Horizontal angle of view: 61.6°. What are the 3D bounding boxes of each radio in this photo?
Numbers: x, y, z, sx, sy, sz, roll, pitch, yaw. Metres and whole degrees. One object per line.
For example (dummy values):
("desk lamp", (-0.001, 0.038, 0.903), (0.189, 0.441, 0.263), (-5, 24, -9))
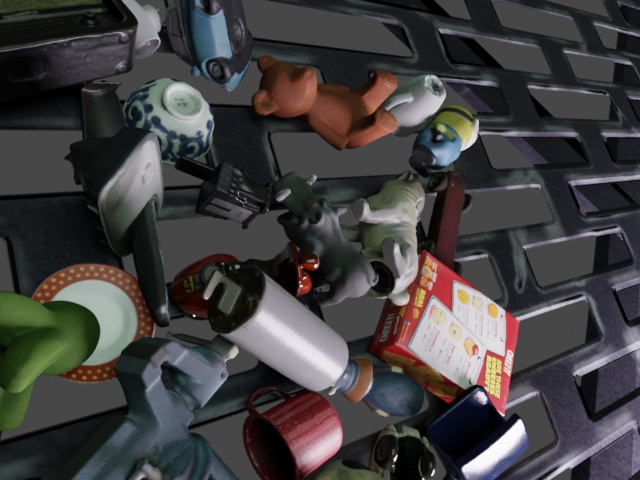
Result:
("radio", (-0.332, -0.233, 0.603), (0.229, 0.073, 0.131), (-30, 69, -37))

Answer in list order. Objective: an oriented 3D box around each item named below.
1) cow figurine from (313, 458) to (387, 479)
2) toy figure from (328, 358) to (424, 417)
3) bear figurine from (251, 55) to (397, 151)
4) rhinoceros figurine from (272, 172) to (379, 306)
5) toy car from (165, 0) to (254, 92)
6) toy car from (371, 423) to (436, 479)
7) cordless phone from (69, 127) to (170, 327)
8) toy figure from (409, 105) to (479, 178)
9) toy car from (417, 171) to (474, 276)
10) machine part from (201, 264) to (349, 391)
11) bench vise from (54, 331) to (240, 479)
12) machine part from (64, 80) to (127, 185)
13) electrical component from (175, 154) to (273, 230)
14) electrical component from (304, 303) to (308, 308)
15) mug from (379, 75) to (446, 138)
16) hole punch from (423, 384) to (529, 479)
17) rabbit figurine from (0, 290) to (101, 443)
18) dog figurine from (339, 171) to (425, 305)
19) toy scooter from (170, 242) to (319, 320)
("cow figurine", (0.019, 0.294, 0.565), (0.127, 0.194, 0.085), (31, 52, 25))
("toy figure", (0.065, 0.192, 0.712), (0.154, 0.058, 0.064), (24, 51, -17))
("bear figurine", (0.005, -0.219, 0.809), (0.195, 0.132, 0.120), (25, 56, -30))
("rhinoceros figurine", (-0.001, -0.002, 0.716), (0.073, 0.112, 0.190), (-30, 80, -35))
("toy car", (-0.159, -0.289, 0.738), (0.103, 0.161, 0.109), (4, 48, 14))
("toy car", (0.095, 0.333, 0.672), (0.073, 0.056, 0.202), (25, 57, -15))
("cordless phone", (-0.192, -0.009, 0.560), (0.089, 0.146, 0.184), (-13, 63, -19))
("toy figure", (0.221, -0.183, 0.965), (0.180, 0.082, 0.089), (-37, 94, -36))
("toy car", (0.206, -0.024, 0.901), (0.089, 0.053, 0.202), (30, 59, -27))
("machine part", (-0.041, 0.100, 0.588), (0.243, 0.079, 0.079), (45, 48, -41))
("bench vise", (-0.133, 0.217, 0.536), (0.240, 0.129, 0.224), (58, 40, -23))
("machine part", (-0.263, -0.129, 0.647), (0.084, 0.039, 0.139), (-1, 72, -28))
("electrical component", (-0.127, -0.064, 0.684), (0.119, 0.075, 0.048), (23, 58, -29))
("electrical component", (-0.023, 0.133, 0.701), (0.063, 0.021, 0.094), (-13, 77, -37))
("mug", (0.154, -0.238, 0.927), (0.109, 0.107, 0.081), (-7, 72, -37))
("hole punch", (0.219, 0.277, 0.717), (0.142, 0.092, 0.115), (-37, 110, -11))
("rabbit figurine", (-0.276, 0.098, 0.465), (0.170, 0.159, 0.121), (-32, 80, -36))
("dog figurine", (0.119, -0.007, 0.799), (0.190, 0.121, 0.172), (-23, 92, -44))
("toy scooter", (-0.075, 0.045, 0.633), (0.184, 0.135, 0.075), (-1, 71, -33))
